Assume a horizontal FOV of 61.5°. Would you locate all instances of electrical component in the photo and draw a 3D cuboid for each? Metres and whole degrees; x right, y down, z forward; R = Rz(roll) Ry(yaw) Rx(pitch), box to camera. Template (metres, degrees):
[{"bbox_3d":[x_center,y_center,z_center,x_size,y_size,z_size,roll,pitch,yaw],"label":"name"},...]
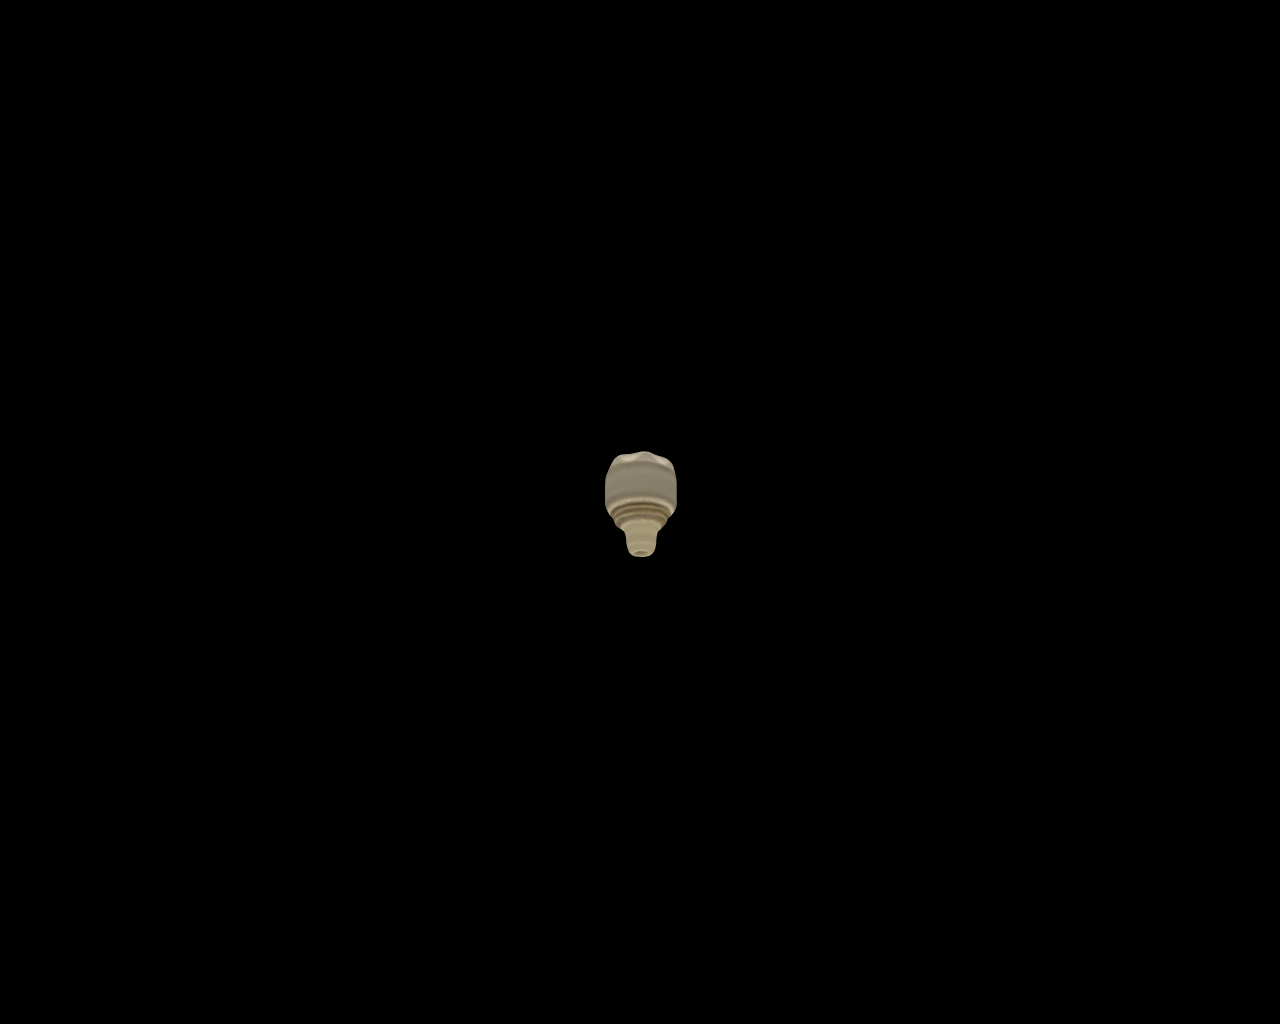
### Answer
[{"bbox_3d":[0.001,-0.003,0.650,0.043,0.062,0.043,0,-22,0],"label":"electrical component"}]
